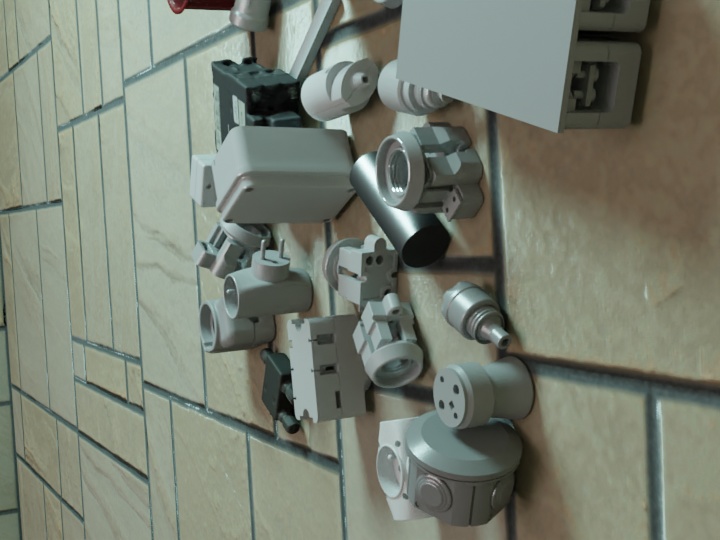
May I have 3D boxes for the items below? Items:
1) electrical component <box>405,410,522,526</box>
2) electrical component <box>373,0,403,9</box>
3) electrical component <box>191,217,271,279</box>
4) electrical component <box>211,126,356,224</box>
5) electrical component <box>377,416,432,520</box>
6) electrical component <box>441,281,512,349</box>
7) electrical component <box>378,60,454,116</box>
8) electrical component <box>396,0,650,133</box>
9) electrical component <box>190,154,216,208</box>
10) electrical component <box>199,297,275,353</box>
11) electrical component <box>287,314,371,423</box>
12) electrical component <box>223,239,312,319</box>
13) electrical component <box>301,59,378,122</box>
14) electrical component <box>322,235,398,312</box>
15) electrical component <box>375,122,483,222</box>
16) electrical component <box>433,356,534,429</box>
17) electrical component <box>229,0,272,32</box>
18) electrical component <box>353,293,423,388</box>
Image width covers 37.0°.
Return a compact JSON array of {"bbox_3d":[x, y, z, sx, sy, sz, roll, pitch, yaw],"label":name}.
[{"bbox_3d":[0.071,0.135,0.749,0.080,0.080,0.051,43,136,53],"label":"electrical component"},{"bbox_3d":[0.040,-0.218,0.777,0.078,0.057,0.058,43,131,53],"label":"electrical component"},{"bbox_3d":[-0.128,-0.025,1.123,0.057,0.078,0.058,-58,40,18],"label":"electrical component"},{"bbox_3d":[-0.066,-0.081,0.945,0.078,0.113,0.057,-46,51,56],"label":"electrical component"},{"bbox_3d":[0.050,0.151,0.829,0.079,0.044,0.077,-23,74,62],"label":"electrical component"},{"bbox_3d":[0.085,0.035,0.755,0.061,0.035,0.035,45,133,48],"label":"electrical component"},{"bbox_3d":[0.045,-0.134,0.798,0.078,0.040,0.040,28,119,58],"label":"electrical component"},{"bbox_3d":[0.098,-0.156,0.669,0.186,0.060,0.105,35,124,57],"label":"electrical component"},{"bbox_3d":[-0.135,-0.088,1.129,0.077,0.066,0.047,41,129,54],"label":"electrical component"},{"bbox_3d":[-0.138,0.058,1.165,0.095,0.059,0.053,-24,73,62],"label":"electrical component"},{"bbox_3d":[-0.026,0.086,0.954,0.050,0.056,0.089,-7,88,63],"label":"electrical component"},{"bbox_3d":[-0.088,0.007,1.038,0.043,0.077,0.079,44,132,53],"label":"electrical component"},{"bbox_3d":[-0.014,-0.153,0.907,0.081,0.043,0.043,-4,90,63],"label":"electrical component"},{"bbox_3d":[0.000,0.000,0.903,0.055,0.048,0.066,21,113,53],"label":"electrical component"},{"bbox_3d":[0.048,-0.072,0.784,0.058,0.057,0.078,-60,43,48],"label":"electrical component"},{"bbox_3d":[0.084,0.084,0.739,0.045,0.055,0.045,17,110,61],"label":"electrical component"},{"bbox_3d":[-0.107,-0.267,1.077,0.040,0.040,0.046,52,133,47],"label":"electrical component"},{"bbox_3d":[0.023,0.061,0.867,0.066,0.048,0.055,114,149,-43],"label":"electrical component"}]
